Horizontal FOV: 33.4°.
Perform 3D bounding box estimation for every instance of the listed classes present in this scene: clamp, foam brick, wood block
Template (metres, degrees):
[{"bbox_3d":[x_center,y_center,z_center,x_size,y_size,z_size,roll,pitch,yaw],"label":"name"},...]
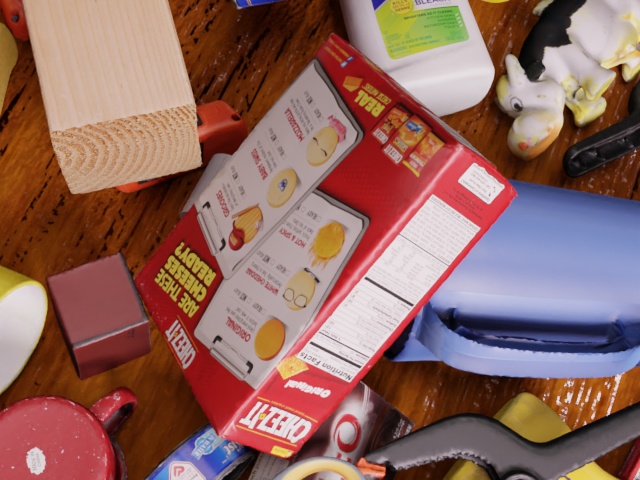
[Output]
[{"bbox_3d":[0.124,0.169,0.651,0.210,0.036,0.164,4,72,-2],"label":"clamp"},{"bbox_3d":[0.258,-0.089,0.814,0.120,0.039,0.171,15,45,15],"label":"clamp"},{"bbox_3d":[-0.144,0.051,0.701,0.053,0.078,0.051,-20,72,-17],"label":"foam brick"},{"bbox_3d":[-0.147,-0.147,0.710,0.090,0.090,0.206,-14,69,-9],"label":"wood block"}]

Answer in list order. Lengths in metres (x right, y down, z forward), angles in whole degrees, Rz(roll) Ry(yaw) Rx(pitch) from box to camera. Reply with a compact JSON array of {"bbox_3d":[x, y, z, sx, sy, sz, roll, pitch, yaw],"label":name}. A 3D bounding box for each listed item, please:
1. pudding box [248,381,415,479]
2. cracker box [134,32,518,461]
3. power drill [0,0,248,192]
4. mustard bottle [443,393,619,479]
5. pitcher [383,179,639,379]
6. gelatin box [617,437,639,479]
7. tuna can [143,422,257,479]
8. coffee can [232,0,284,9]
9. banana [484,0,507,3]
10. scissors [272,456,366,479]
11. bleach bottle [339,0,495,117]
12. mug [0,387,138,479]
[{"bbox_3d":[0.005,0.145,0.681,0.090,0.039,0.113,42,60,-36],"label":"pudding box"},{"bbox_3d":[-0.004,0.001,0.655,0.214,0.072,0.164,-51,41,10],"label":"cracker box"},{"bbox_3d":[-0.123,-0.140,0.789,0.184,0.057,0.188,-22,71,-12],"label":"power drill"},{"bbox_3d":[0.176,0.196,0.698,0.192,0.058,0.096,41,71,8],"label":"mustard bottle"},{"bbox_3d":[0.164,0.031,0.719,0.242,0.145,0.149,6,74,-9],"label":"pitcher"},{"bbox_3d":[0.259,0.162,0.738,0.089,0.030,0.073,33,70,6],"label":"gelatin box"},{"bbox_3d":[-0.082,0.152,0.666,0.086,0.086,0.034,-41,78,-20],"label":"tuna can"},{"bbox_3d":[0.001,-0.226,0.758,0.140,0.103,0.103,-8,70,4],"label":"coffee can"},{"bbox_3d":[0.118,-0.264,0.876,0.069,0.037,0.198,-18,69,-11],"label":"banana"},{"bbox_3d":[-0.058,0.152,0.612,0.202,0.016,0.096,18,59,4],"label":"scissors"},{"bbox_3d":[0.049,-0.215,0.838,0.102,0.068,0.251,-14,69,-11],"label":"bleach bottle"},{"bbox_3d":[-0.159,0.136,0.663,0.117,0.081,0.093,-41,79,-19],"label":"mug"}]
